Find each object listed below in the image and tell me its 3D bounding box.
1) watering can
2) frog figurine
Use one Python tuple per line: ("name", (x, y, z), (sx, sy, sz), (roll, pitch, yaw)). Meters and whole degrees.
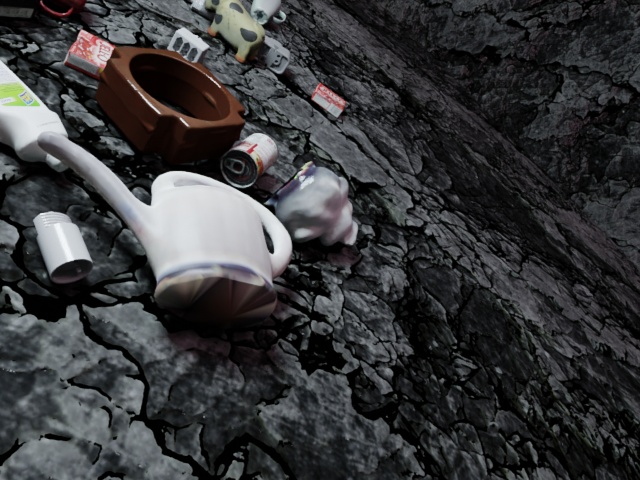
("watering can", (-0.172, -0.008, 0.636), (0.345, 0.102, 0.229), (18, 39, -35))
("frog figurine", (0.003, -0.044, 0.867), (0.159, 0.121, 0.139), (46, 63, -8))
